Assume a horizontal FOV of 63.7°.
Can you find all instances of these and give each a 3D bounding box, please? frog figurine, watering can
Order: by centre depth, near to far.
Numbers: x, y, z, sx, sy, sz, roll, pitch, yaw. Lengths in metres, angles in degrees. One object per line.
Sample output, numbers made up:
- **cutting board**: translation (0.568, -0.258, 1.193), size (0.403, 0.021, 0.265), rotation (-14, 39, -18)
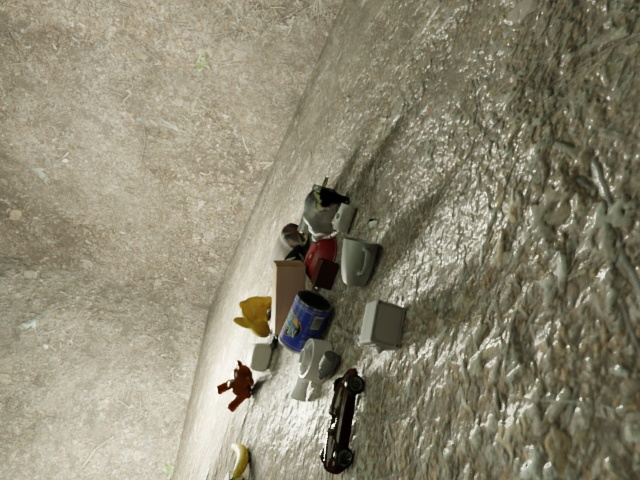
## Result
- **frog figurine**: translation (0.005, -0.080, 1.587), size (0.140, 0.123, 0.156), rotation (-41, -18, -40)
- **watering can**: translation (-0.131, 0.031, 1.933), size (0.355, 0.103, 0.220), rotation (-101, 34, -60)
